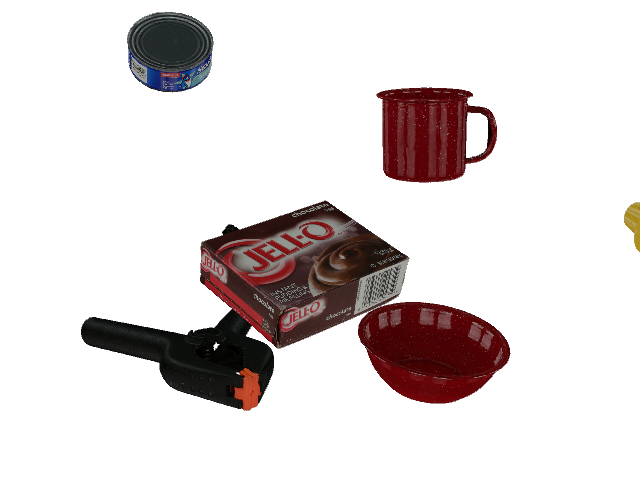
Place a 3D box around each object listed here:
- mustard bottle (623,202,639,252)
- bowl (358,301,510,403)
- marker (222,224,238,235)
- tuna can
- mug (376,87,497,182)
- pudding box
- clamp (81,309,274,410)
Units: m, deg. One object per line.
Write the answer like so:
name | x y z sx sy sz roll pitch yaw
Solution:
mustard bottle | 0.260 0.021 0.647 0.096 0.058 0.192 -22 34 -23
bowl | 0.117 0.126 1.135 0.162 0.055 0.162 5 24 -3
marker | -0.093 0.036 1.211 0.020 0.121 0.020 -6 30 3
tuna can | -0.152 -0.190 1.080 0.086 0.086 0.034 0 -37 -8
mug | 0.114 -0.103 1.043 0.117 0.081 0.093 2 15 10
pudding box | -0.012 0.020 0.721 0.113 0.039 0.090 -18 40 -37
clamp | -0.091 0.092 0.910 0.164 0.036 0.210 -8 16 -32
